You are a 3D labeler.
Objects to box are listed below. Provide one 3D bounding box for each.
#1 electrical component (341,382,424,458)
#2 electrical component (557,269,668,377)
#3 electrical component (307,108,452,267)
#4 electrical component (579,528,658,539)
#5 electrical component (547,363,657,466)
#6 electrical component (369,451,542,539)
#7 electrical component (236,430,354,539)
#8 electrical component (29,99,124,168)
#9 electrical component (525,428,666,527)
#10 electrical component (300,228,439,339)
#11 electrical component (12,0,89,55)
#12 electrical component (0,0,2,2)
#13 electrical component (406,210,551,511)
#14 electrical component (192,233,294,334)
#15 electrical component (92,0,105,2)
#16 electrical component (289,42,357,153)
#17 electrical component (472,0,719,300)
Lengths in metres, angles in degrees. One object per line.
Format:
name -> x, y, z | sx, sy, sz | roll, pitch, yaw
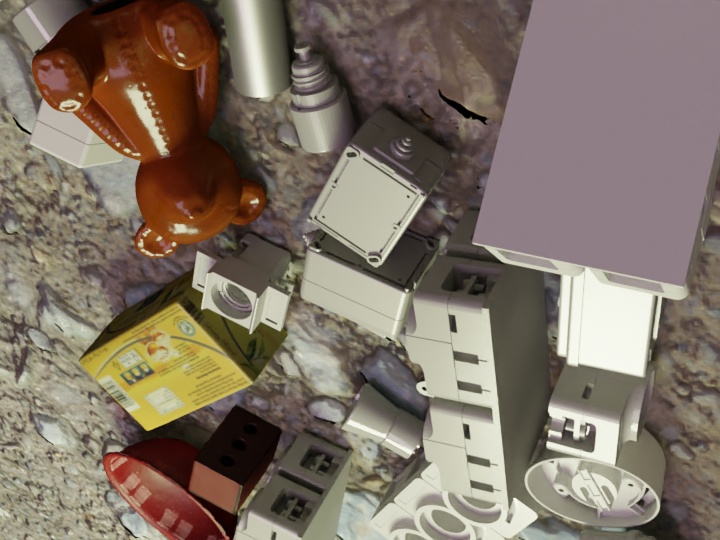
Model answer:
electrical component -> 0.023, 0.129, 0.903 | 0.065, 0.044, 0.044 | 29, 136, -1
electrical component -> 0.161, -0.011, 0.653 | 0.056, 0.108, 0.108 | 11, 131, 19
electrical component -> 0.017, -0.062, 0.729 | 0.062, 0.061, 0.096 | 34, 136, 1
electrical component -> 0.217, 0.255, 0.843 | 0.057, 0.078, 0.113 | -5, 149, 37
electrical component -> 0.170, 0.085, 0.742 | 0.056, 0.089, 0.050 | 13, 132, 22
electrical component -> 0.082, 0.194, 0.907 | 0.089, 0.061, 0.150 | 36, 136, -1
electrical component -> -0.067, 0.250, 1.012 | 0.060, 0.105, 0.186 | 23, 135, 13
electrical component -> -0.202, -0.123, 0.811 | 0.047, 0.066, 0.076 | 26, 106, 10
electrical component -> 0.180, 0.155, 0.814 | 0.099, 0.064, 0.099 | 16, 133, 18
electrical component -> 0.000, 0.000, 0.791 | 0.096, 0.061, 0.061 | 24, 135, 11
electrical component -> -0.217, -0.175, 0.778 | 0.055, 0.055, 0.047 | -22, 109, 41
electrical component -> -0.297, -0.235, 0.768 | 0.062, 0.061, 0.096 | 7, 129, 26
electrical component -> 0.087, 0.063, 0.761 | 0.060, 0.105, 0.186 | 9, 130, 25
electrical component -> -0.088, 0.008, 0.849 | 0.081, 0.063, 0.042 | 26, 134, 9
electrical component -> -0.201, -0.215, 0.743 | 0.078, 0.040, 0.040 | 24, 135, 11
electrical component -> -0.028, -0.115, 0.725 | 0.040, 0.040, 0.078 | 4, 128, 28
electrical component -> 0.138, -0.087, 0.560 | 0.105, 0.186, 0.060 | 13, 175, 21
